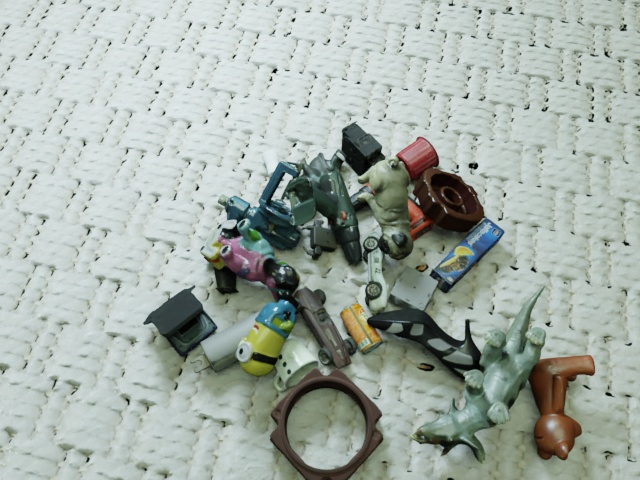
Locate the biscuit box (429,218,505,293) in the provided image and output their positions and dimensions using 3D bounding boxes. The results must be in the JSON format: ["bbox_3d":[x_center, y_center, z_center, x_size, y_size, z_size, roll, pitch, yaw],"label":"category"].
[{"bbox_3d":[0.348,0.035,1.274,0.203,0.062,0.059,-41,70,-17],"label":"biscuit box"}]

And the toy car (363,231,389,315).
[{"bbox_3d":[0.130,0.075,1.252,0.056,0.073,0.202,-2,63,4],"label":"toy car"}]

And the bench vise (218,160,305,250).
[{"bbox_3d":[-0.122,-0.095,1.293,0.224,0.129,0.240,32,104,9],"label":"bench vise"}]

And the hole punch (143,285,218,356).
[{"bbox_3d":[-0.308,0.183,1.211,0.142,0.092,0.116,-40,39,-15],"label":"hole punch"}]

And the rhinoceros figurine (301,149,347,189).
[{"bbox_3d":[-0.003,-0.161,1.375,0.112,0.073,0.190,30,68,16],"label":"rhinoceros figurine"}]

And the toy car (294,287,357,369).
[{"bbox_3d":[0.007,0.189,1.193,0.089,0.053,0.202,-9,56,-41],"label":"toy car"}]

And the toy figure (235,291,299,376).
[{"bbox_3d":[-0.104,0.196,1.118,0.089,0.082,0.180,34,74,2],"label":"toy figure"}]

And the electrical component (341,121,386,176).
[{"bbox_3d":[0.112,-0.220,1.380,0.058,0.114,0.134,-34,66,-12],"label":"electrical component"}]

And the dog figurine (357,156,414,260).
[{"bbox_3d":[0.170,-0.070,1.204,0.121,0.172,0.191,-15,55,-7],"label":"dog figurine"}]

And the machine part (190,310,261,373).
[{"bbox_3d":[-0.172,0.218,1.185,0.243,0.079,0.079,-28,66,-11],"label":"machine part"}]

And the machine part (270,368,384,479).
[{"bbox_3d":[0.013,0.379,1.095,0.201,0.087,0.201,-42,70,-16],"label":"machine part"}]

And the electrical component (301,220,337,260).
[{"bbox_3d":[-0.002,-0.003,1.314,0.078,0.045,0.102,7,63,-27],"label":"electrical component"}]

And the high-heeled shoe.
[{"bbox_3d":[0.226,0.232,1.171,0.249,0.086,0.145,2,102,12],"label":"high-heeled shoe"}]

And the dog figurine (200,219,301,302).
[{"bbox_3d":[-0.146,0.059,1.235,0.192,0.219,0.108,-2,50,52],"label":"dog figurine"}]

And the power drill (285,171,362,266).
[{"bbox_3d":[0.019,-0.058,1.242,0.086,0.207,0.232,-23,70,38],"label":"power drill"}]

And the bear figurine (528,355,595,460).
[{"bbox_3d":[0.492,0.339,1.087,0.132,0.120,0.196,-3,65,-4],"label":"bear figurine"}]

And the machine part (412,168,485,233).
[{"bbox_3d":[0.313,-0.095,1.307,0.179,0.056,0.179,17,44,-17],"label":"machine part"}]

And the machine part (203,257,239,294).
[{"bbox_3d":[-0.232,0.066,1.286,0.084,0.039,0.139,-10,61,-13],"label":"machine part"}]

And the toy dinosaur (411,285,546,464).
[{"bbox_3d":[0.358,0.285,1.088,0.131,0.192,0.405,35,63,25],"label":"toy dinosaur"}]
